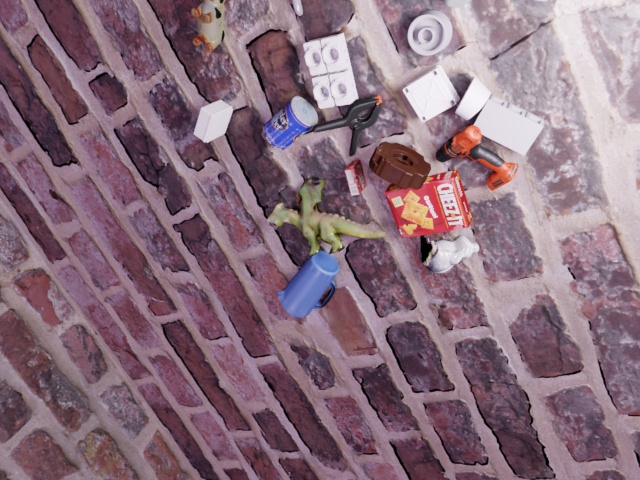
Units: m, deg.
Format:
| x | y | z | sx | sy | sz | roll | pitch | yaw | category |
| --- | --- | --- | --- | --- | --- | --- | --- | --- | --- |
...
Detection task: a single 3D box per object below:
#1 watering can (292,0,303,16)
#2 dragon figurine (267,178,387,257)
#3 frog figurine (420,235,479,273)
| x | y | z | sx | sy | sz | roll | pitch | yaw | category |
| --- | --- | --- | --- | --- | --- | --- | --- | --- | --- |
| -0.072 | -0.771 | 1.316 | 0.222 | 0.106 | 0.342 | -18 | 124 | 31 | watering can |
| 0.005 | -0.084 | 1.674 | 0.408 | 0.124 | 0.241 | -12 | 103 | 31 | dragon figurine |
| 0.388 | 0.043 | 1.544 | 0.159 | 0.137 | 0.123 | 7 | 87 | -13 | frog figurine |
